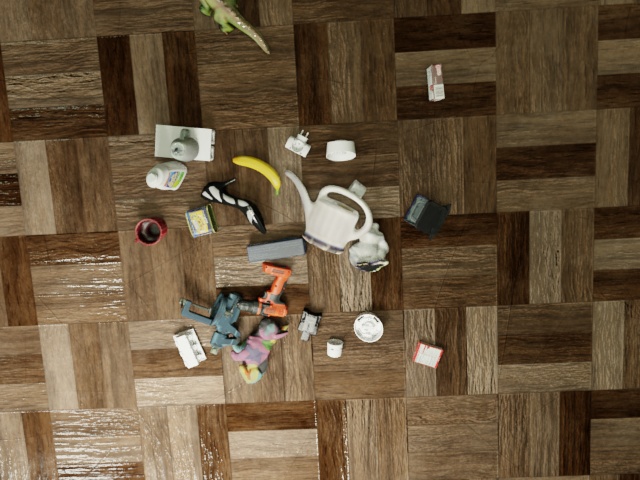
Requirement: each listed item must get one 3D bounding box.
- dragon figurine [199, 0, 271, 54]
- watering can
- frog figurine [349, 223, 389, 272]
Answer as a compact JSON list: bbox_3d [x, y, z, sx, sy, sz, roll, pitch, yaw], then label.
[{"bbox_3d":[-0.311,-0.749,1.599,0.410,0.244,0.122,40,94,-2],"label":"dragon figurine"},{"bbox_3d":[0.005,-0.088,1.756,0.349,0.104,0.222,25,100,12],"label":"watering can"},{"bbox_3d":[0.167,0.025,1.777,0.137,0.120,0.163,-11,63,12],"label":"frog figurine"}]
